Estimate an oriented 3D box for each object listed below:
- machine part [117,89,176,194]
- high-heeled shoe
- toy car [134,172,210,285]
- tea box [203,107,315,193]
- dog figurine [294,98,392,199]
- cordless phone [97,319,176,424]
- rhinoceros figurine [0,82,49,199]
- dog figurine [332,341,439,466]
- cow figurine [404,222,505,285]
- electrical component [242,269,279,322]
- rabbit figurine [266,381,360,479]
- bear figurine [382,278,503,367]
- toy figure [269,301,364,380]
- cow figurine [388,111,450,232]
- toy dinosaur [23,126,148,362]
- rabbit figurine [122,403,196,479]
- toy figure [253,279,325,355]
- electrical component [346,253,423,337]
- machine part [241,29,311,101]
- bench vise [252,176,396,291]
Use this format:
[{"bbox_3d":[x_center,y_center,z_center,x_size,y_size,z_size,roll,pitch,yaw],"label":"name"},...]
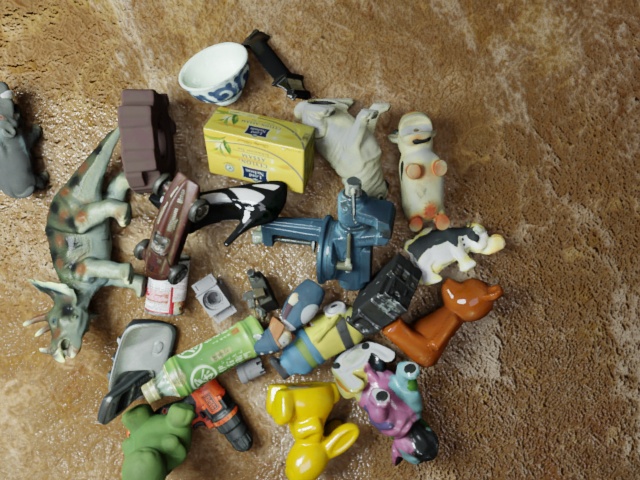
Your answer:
[{"bbox_3d":[-0.274,-0.157,0.866,0.056,0.179,0.179,-3,97,-3],"label":"machine part"},{"bbox_3d":[-0.175,-0.075,0.902,0.249,0.086,0.145,26,67,31],"label":"high-heeled shoe"},{"bbox_3d":[-0.236,-0.014,0.838,0.089,0.053,0.202,38,126,13],"label":"toy car"},{"bbox_3d":[-0.097,-0.148,0.885,0.170,0.068,0.098,12,139,10],"label":"tea box"},{"bbox_3d":[0.036,-0.139,0.922,0.173,0.121,0.190,18,118,29],"label":"dog figurine"},{"bbox_3d":[-0.320,0.215,0.902,0.089,0.184,0.146,18,96,0],"label":"cordless phone"},{"bbox_3d":[-0.516,-0.162,0.885,0.073,0.112,0.190,-5,105,1],"label":"rhinoceros figurine"},{"bbox_3d":[0.124,0.306,0.970,0.108,0.192,0.219,-38,128,-27],"label":"dog figurine"},{"bbox_3d":[0.239,0.008,0.956,0.167,0.068,0.098,-25,92,0],"label":"cow figurine"},{"bbox_3d":[-0.106,0.099,0.942,0.045,0.102,0.078,-28,72,-1],"label":"electrical component"},{"bbox_3d":[-0.020,0.343,0.963,0.162,0.122,0.173,6,76,-25],"label":"rabbit figurine"},{"bbox_3d":[0.212,0.124,0.943,0.132,0.120,0.196,41,92,-2],"label":"bear figurine"},{"bbox_3d":[-0.003,0.182,0.962,0.180,0.082,0.089,-39,115,-4],"label":"toy figure"},{"bbox_3d":[0.171,-0.123,0.919,0.086,0.127,0.194,-10,112,0],"label":"cow figurine"},{"bbox_3d":[-0.400,-0.009,0.911,0.192,0.131,0.404,1,91,-2],"label":"toy dinosaur"},{"bbox_3d":[-0.280,0.358,0.869,0.121,0.170,0.159,7,93,-2],"label":"rabbit figurine"},{"bbox_3d":[-0.053,0.136,0.919,0.064,0.058,0.154,44,75,-24],"label":"toy figure"},{"bbox_3d":[0.113,0.088,0.924,0.058,0.134,0.115,40,131,-7],"label":"electrical component"},{"bbox_3d":[-0.072,-0.290,0.908,0.039,0.084,0.139,-40,88,31],"label":"machine part"},{"bbox_3d":[0.000,-0.010,0.895,0.241,0.129,0.223,6,141,11],"label":"bench vise"}]
